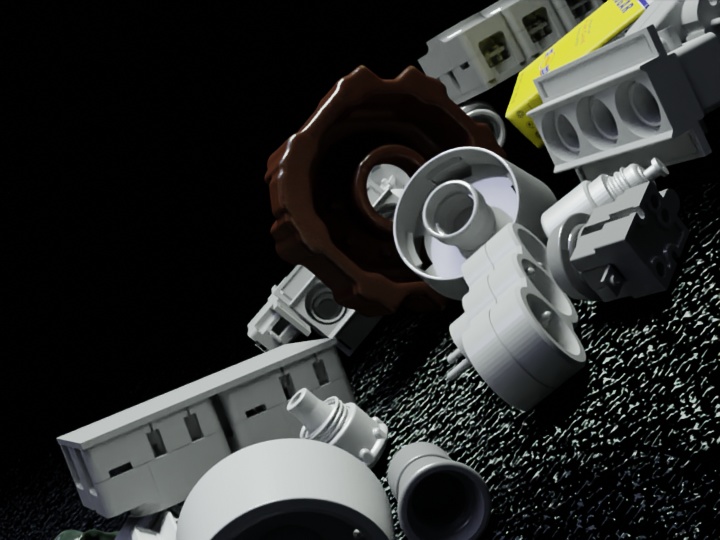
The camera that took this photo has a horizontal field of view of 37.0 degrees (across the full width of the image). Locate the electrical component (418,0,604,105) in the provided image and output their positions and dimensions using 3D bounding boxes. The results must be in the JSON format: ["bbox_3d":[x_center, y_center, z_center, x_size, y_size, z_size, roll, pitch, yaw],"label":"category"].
[{"bbox_3d":[0.137,-0.213,0.974,0.150,0.061,0.089,-32,8,-21],"label":"electrical component"}]

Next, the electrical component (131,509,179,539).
[{"bbox_3d":[-0.098,0.193,0.642,0.121,0.079,0.063,-175,105,-73],"label":"electrical component"}]

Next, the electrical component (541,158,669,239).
[{"bbox_3d":[0.138,-0.034,0.604,0.078,0.040,0.040,-40,15,27],"label":"electrical component"}]

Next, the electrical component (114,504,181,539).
[{"bbox_3d":[-0.138,0.204,0.743,0.061,0.062,0.096,-36,18,41],"label":"electrical component"}]

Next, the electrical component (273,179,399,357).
[{"bbox_3d":[0.000,0.000,0.873,0.121,0.079,0.063,-50,-6,-8],"label":"electrical component"}]

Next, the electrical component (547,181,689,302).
[{"bbox_3d":[0.131,-0.011,0.554,0.055,0.048,0.066,-21,29,48],"label":"electrical component"}]

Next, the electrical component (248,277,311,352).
[{"bbox_3d":[-0.075,0.048,1.037,0.063,0.042,0.081,-48,13,6],"label":"electrical component"}]

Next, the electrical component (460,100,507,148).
[{"bbox_3d":[0.105,-0.126,0.960,0.045,0.045,0.055,-44,14,14],"label":"electrical component"}]

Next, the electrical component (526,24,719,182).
[{"bbox_3d":[0.165,-0.101,0.655,0.063,0.078,0.121,-29,6,-21],"label":"electrical component"}]

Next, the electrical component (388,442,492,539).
[{"bbox_3d":[0.035,0.107,0.526,0.044,0.044,0.065,-48,8,-2],"label":"electrical component"}]

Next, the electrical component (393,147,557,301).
[{"bbox_3d":[0.073,-0.029,0.693,0.099,0.064,0.099,-14,64,30],"label":"electrical component"}]

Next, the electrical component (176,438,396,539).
[{"bbox_3d":[-0.032,0.141,0.505,0.108,0.108,0.060,-46,19,7],"label":"electrical component"}]

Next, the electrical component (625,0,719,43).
[{"bbox_3d":[0.223,-0.162,0.691,0.065,0.047,0.077,-49,13,-7],"label":"electrical component"}]

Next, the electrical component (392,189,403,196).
[{"bbox_3d":[0.032,-0.040,0.945,0.045,0.045,0.055,-41,15,28],"label":"electrical component"}]

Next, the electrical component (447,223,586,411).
[{"bbox_3d":[0.075,0.033,0.587,0.074,0.052,0.138,-43,14,20],"label":"electrical component"}]

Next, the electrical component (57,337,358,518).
[{"bbox_3d":[-0.106,0.111,0.759,0.186,0.060,0.105,-21,2,-24],"label":"electrical component"}]

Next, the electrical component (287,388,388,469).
[{"bbox_3d":[-0.017,0.099,0.664,0.048,0.062,0.048,-44,14,14],"label":"electrical component"}]

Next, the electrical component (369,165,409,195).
[{"bbox_3d":[0.040,-0.088,1.015,0.121,0.063,0.078,-37,17,39],"label":"electrical component"}]
